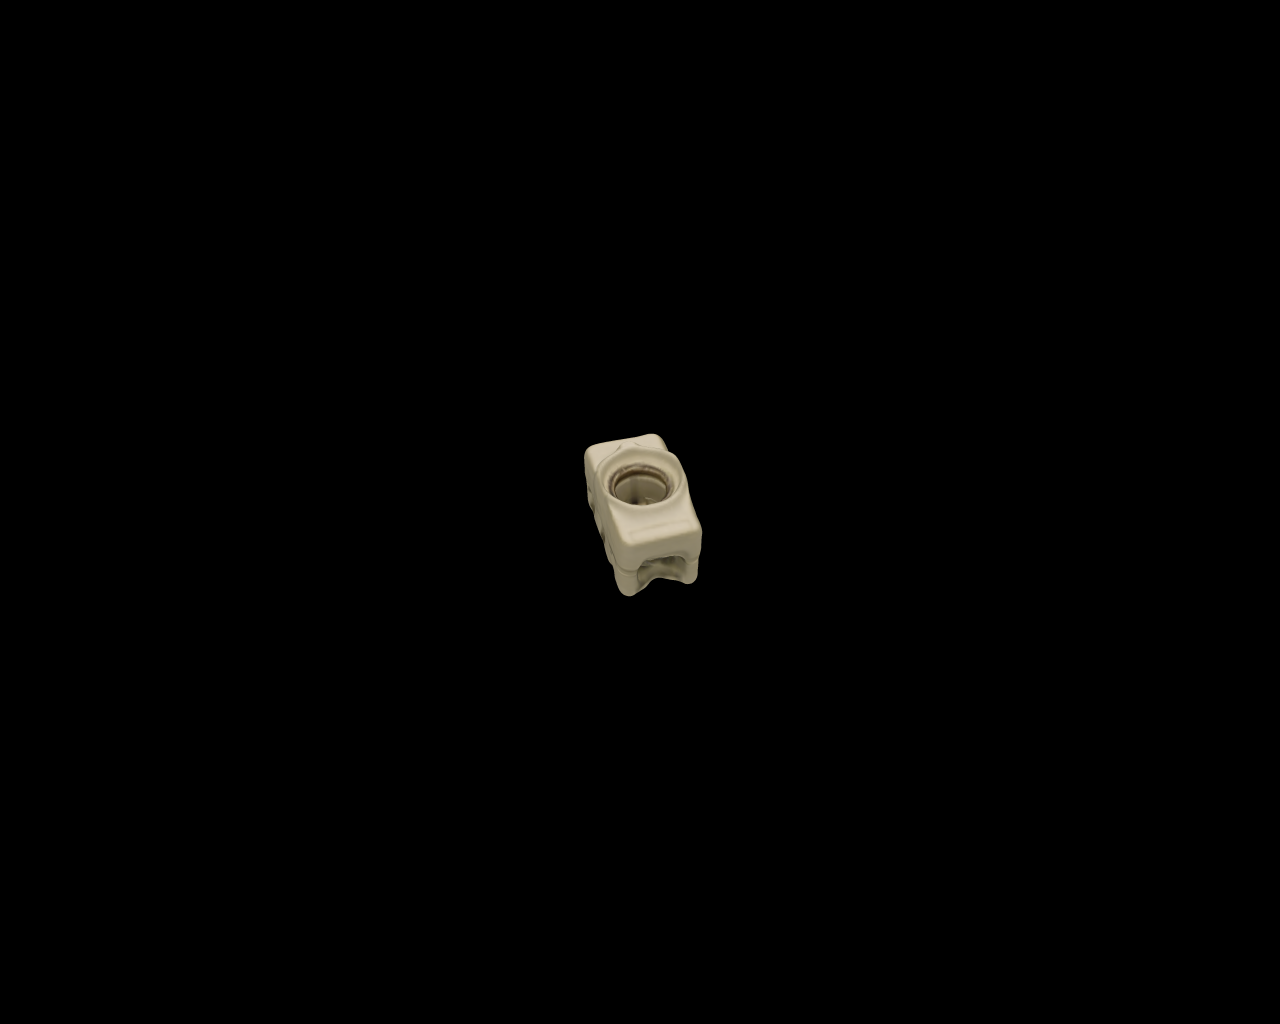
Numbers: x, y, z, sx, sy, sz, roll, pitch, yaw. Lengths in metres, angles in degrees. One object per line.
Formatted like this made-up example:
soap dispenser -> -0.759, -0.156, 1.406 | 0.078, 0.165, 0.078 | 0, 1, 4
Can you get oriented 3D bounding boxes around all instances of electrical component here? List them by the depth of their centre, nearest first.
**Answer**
electrical component -> 0.001, -0.003, 0.650 | 0.050, 0.055, 0.090 | -11, 47, -11
